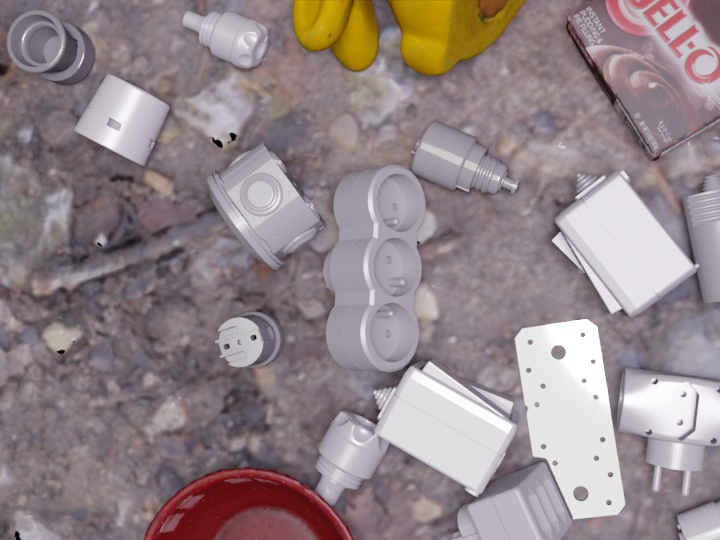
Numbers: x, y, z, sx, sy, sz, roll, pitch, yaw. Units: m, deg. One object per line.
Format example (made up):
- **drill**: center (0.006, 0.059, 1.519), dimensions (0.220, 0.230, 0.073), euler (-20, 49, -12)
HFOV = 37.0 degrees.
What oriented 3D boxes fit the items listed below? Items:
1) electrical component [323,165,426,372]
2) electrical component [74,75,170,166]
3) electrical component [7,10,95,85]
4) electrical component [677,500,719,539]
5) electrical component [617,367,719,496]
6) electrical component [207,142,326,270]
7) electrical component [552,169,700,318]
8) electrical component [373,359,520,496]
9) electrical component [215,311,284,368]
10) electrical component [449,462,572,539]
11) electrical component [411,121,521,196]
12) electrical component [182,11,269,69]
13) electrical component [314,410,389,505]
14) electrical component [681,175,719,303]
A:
- **electrical component**: center (0.000, 0.000, 0.739), dimensions (0.074, 0.052, 0.138), euler (-4, 80, 50)
- **electrical component**: center (-0.169, -0.108, 0.771), dimensions (0.055, 0.055, 0.047), euler (28, 90, 9)
- **electrical component**: center (-0.223, -0.160, 0.780), dimensions (0.045, 0.055, 0.045), euler (0, 89, 10)
- **electrical component**: center (0.241, 0.165, 0.700), dimensions (0.065, 0.044, 0.044), euler (-25, 85, 14)
- **electrical component**: center (0.208, 0.108, 0.704), dimensions (0.077, 0.043, 0.079), euler (7, 91, 10)
- **electrical component**: center (-0.064, -0.044, 0.738), dimensions (0.051, 0.080, 0.080), euler (-36, 83, 3)
- **electrical component**: center (0.165, -0.019, 0.704), dimensions (0.061, 0.062, 0.096), euler (-38, 83, 8)
- **electrical component**: center (0.056, 0.097, 0.723), dimensions (0.096, 0.062, 0.061), euler (29, 94, 9)
- **electrical component**: center (-0.078, 0.050, 0.755), dimensions (0.040, 0.046, 0.040), euler (0, 89, 10)
- **electrical component**: center (0.091, 0.169, 0.715), dimensions (0.077, 0.066, 0.047), euler (-26, 85, 25)
- **electrical component**: center (0.071, -0.072, 0.733), dimensions (0.078, 0.040, 0.040), euler (25, 94, 10)
- **electrical component**: center (-0.098, -0.168, 0.768), dimensions (0.061, 0.035, 0.035), euler (25, 94, 12)
- **electrical component**: center (-0.010, 0.132, 0.744), dimensions (0.043, 0.043, 0.062), euler (30, 95, 9)
- **electrical component**: center (0.237, -0.022, 0.701), dimensions (0.043, 0.043, 0.081), euler (-11, 87, 10)
